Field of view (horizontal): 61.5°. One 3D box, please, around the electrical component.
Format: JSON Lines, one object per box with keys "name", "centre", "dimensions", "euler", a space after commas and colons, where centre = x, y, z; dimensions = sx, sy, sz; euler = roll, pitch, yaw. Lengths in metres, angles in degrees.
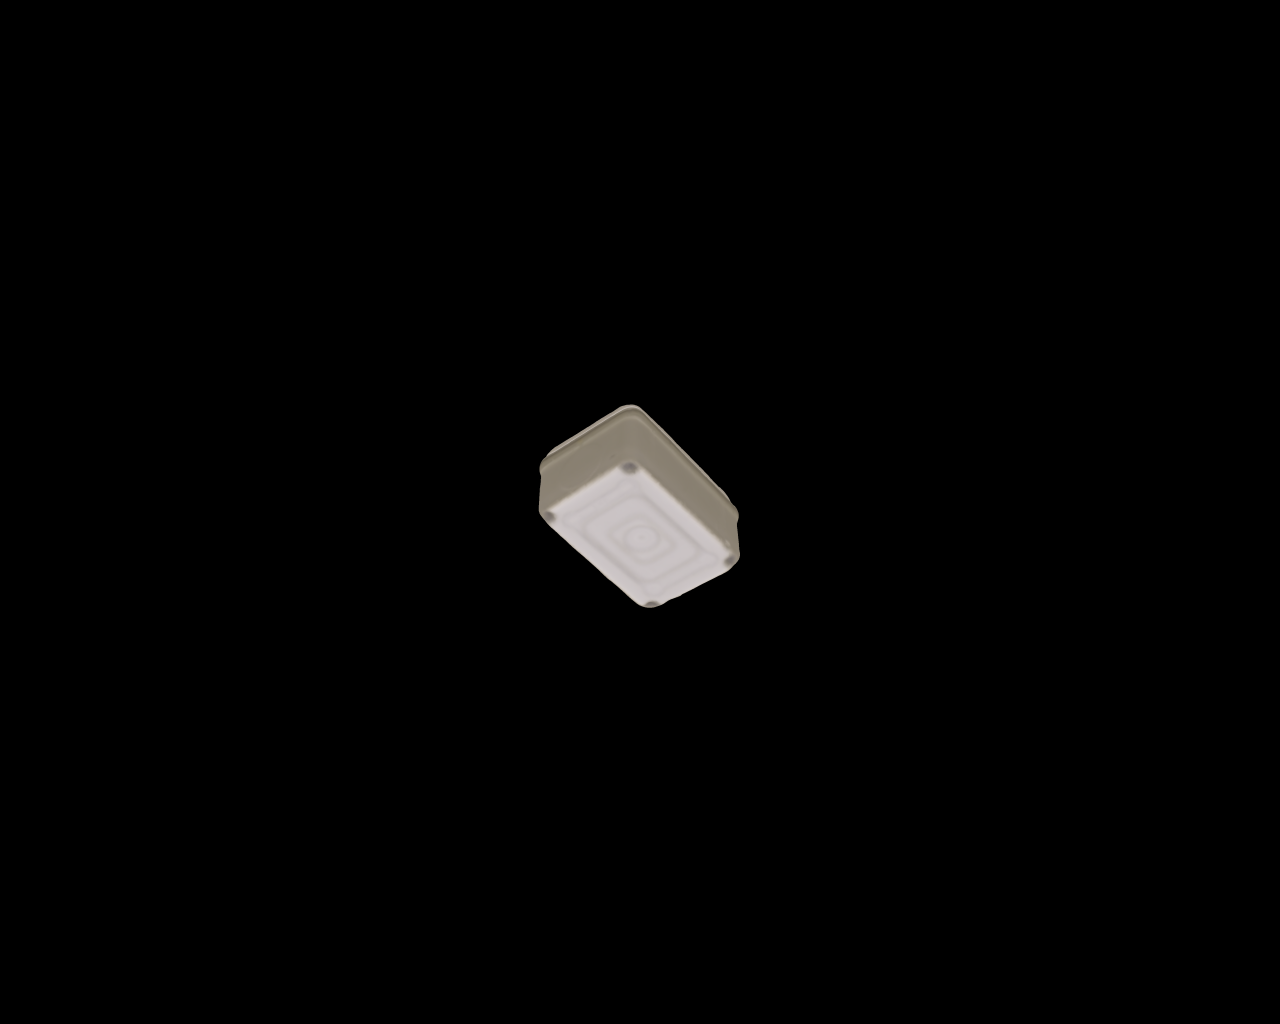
{"name": "electrical component", "centre": [0.001, -0.003, 0.650], "dimensions": [0.078, 0.057, 0.113], "euler": [-30, -54, 24]}
